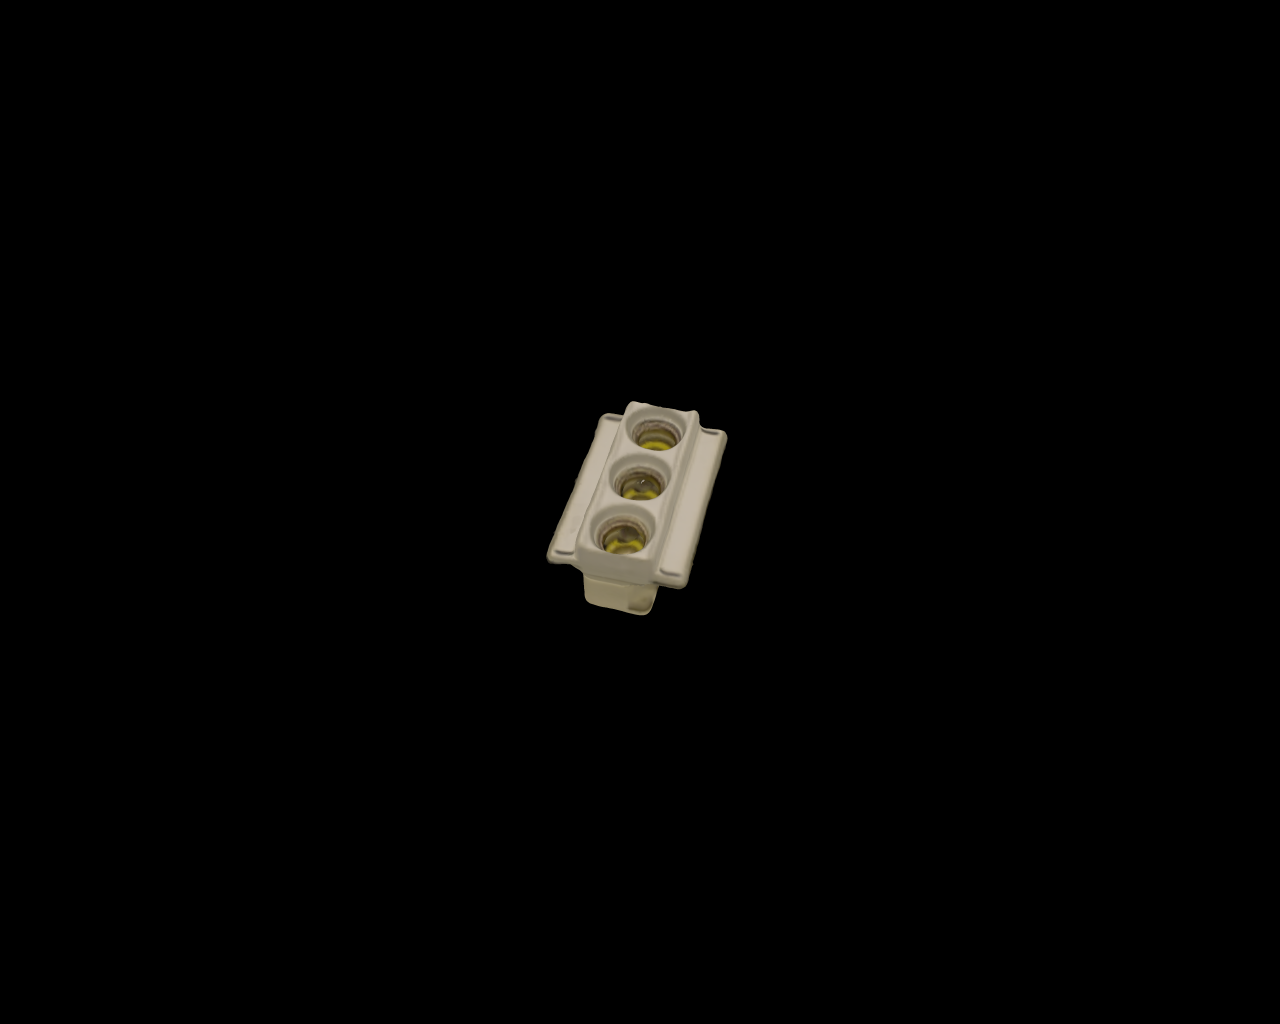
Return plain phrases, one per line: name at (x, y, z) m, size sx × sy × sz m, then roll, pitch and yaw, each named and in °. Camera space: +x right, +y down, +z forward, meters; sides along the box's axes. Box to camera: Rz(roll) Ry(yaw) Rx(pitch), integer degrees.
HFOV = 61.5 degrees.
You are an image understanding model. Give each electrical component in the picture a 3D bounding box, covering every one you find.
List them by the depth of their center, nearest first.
electrical component at (0.001, -0.003, 0.650) m, size 0.079 × 0.121 × 0.063 m, roll 11°, pitch -39°, yaw 9°
